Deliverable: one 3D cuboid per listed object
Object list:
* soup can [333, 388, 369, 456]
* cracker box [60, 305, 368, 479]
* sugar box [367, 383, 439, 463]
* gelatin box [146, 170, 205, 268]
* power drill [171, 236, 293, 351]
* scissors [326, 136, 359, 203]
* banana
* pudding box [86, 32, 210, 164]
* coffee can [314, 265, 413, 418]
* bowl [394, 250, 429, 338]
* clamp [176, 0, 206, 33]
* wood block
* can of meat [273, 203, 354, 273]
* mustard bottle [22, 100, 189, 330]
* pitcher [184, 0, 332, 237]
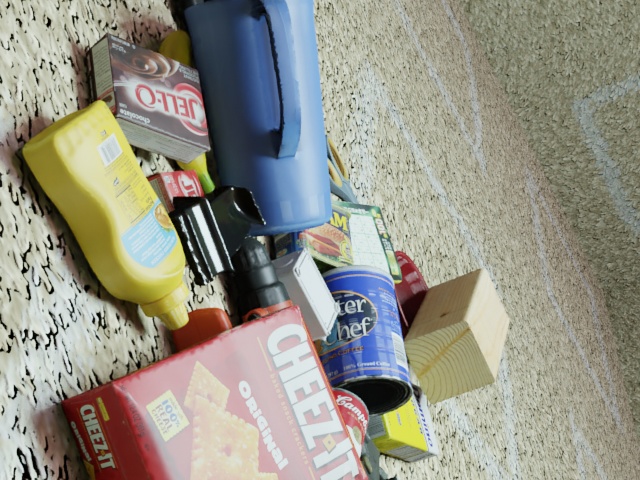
[{"bbox_3d":[0.008,0.203,1.056,0.068,0.069,0.102,61,22,-19],"label":"soup can"},{"bbox_3d":[-0.070,0.156,0.808,0.213,0.072,0.164,-20,87,-51],"label":"cracker box"},{"bbox_3d":[0.089,0.212,1.289,0.176,0.048,0.093,30,42,-59],"label":"sugar box"},{"bbox_3d":[-0.127,-0.020,0.989,0.089,0.030,0.073,70,20,2],"label":"gelatin box"},{"bbox_3d":[-0.067,0.089,0.990,0.184,0.057,0.187,69,20,3],"label":"power drill"},{"bbox_3d":[0.040,-0.048,1.476,0.202,0.016,0.096,66,21,-6],"label":"scissors"},{"bbox_3d":[-0.142,-0.144,1.077,0.069,0.037,0.198,71,8,-65],"label":"banana"},{"bbox_3d":[-0.156,-0.127,0.974,0.113,0.039,0.090,15,54,-45],"label":"pudding box"},{"bbox_3d":[0.042,0.113,1.183,0.102,0.103,0.140,43,32,-50],"label":"coffee can"},{"bbox_3d":[0.110,0.098,1.447,0.162,0.055,0.162,52,25,-38],"label":"bowl"},{"bbox_3d":[-0.123,-0.223,1.201,0.210,0.036,0.164,69,21,-2],"label":"clamp"},{"bbox_3d":[0.181,0.120,1.391,0.090,0.091,0.206,64,21,-9],"label":"wood block"},{"bbox_3d":[-0.008,0.001,1.215,0.101,0.058,0.084,23,50,-40],"label":"can of meat"},{"bbox_3d":[-0.158,-0.011,0.855,0.191,0.058,0.096,62,23,-16],"label":"mustard bottle"},{"bbox_3d":[-0.054,-0.128,1.085,0.149,0.145,0.243,-17,100,-63],"label":"pitcher"}]
